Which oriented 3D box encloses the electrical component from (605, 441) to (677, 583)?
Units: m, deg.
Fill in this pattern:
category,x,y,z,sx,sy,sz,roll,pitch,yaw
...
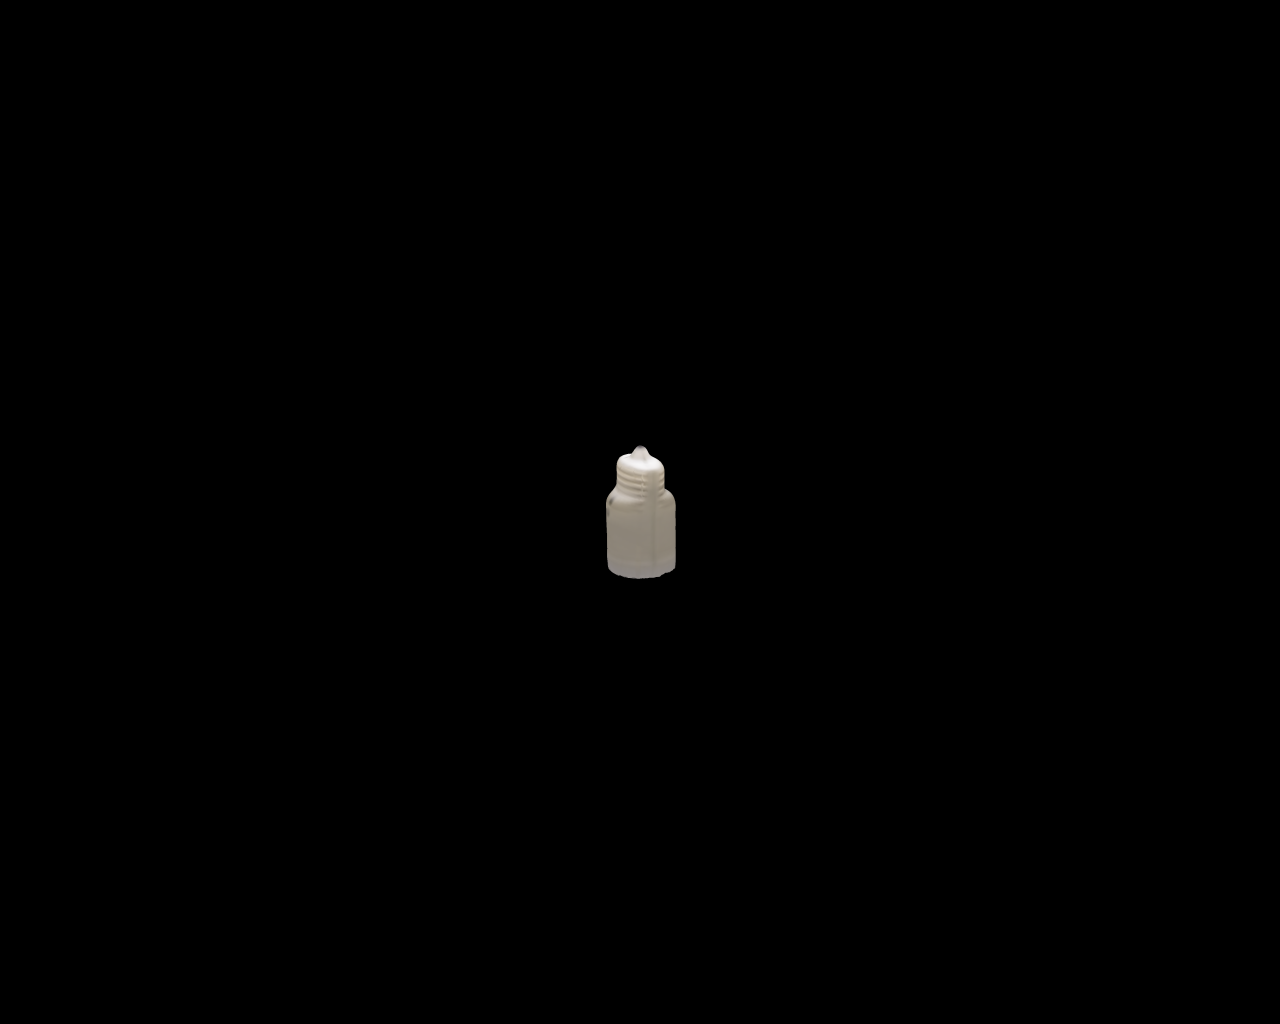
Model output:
category,x,y,z,sx,sy,sz,roll,pitch,yaw
electrical component,0.001,-0.003,0.650,0.043,0.080,0.043,0,18,0
